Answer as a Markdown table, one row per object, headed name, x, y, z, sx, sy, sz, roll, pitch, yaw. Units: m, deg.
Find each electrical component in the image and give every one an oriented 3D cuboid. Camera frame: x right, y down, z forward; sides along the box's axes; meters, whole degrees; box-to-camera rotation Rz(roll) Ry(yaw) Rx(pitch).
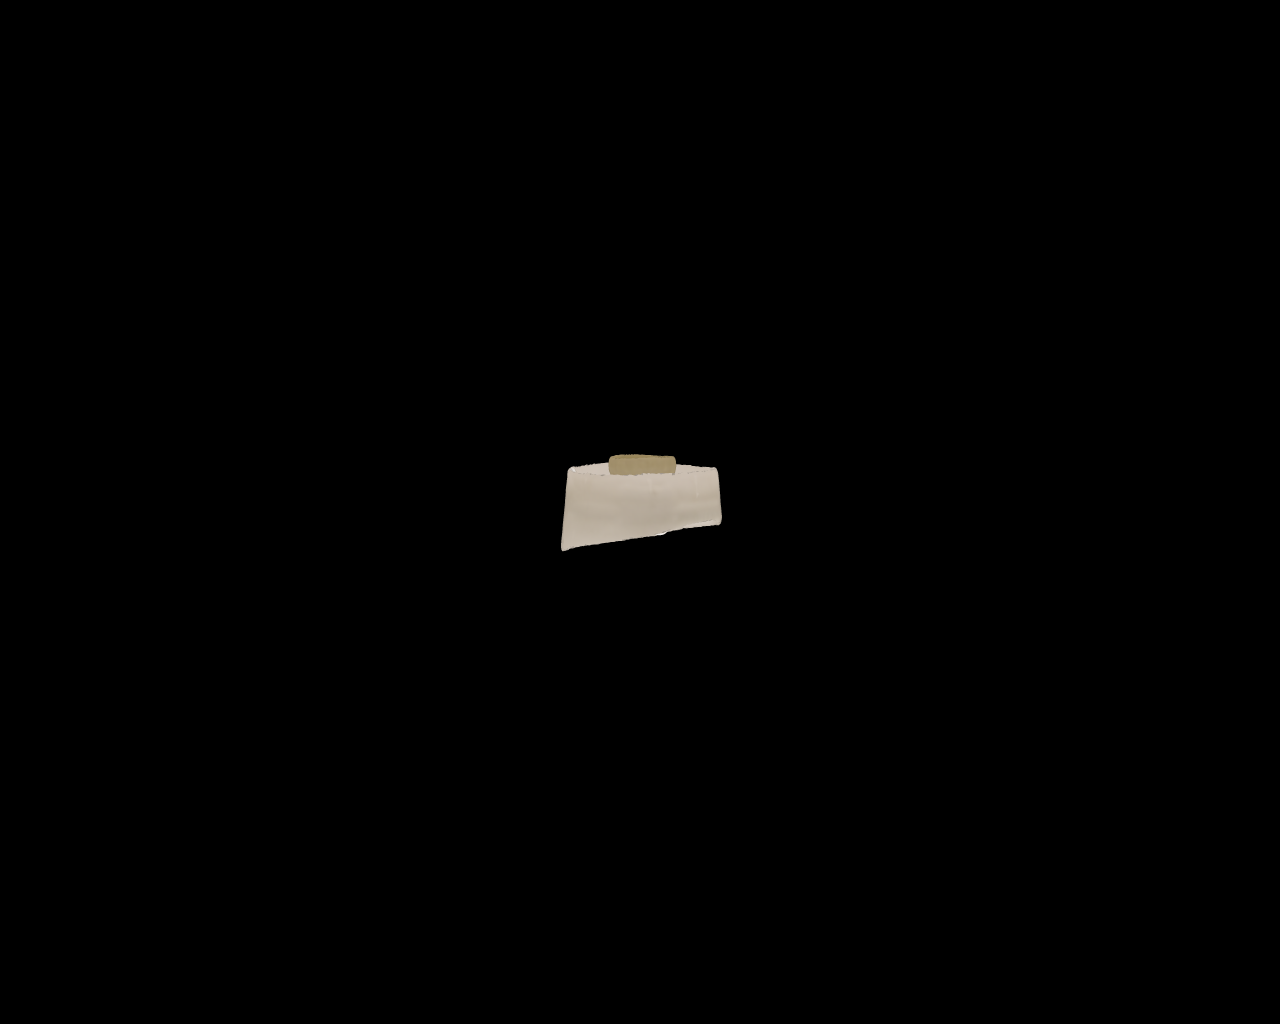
| name | x | y | z | sx | sy | sz | roll | pitch | yaw |
| --- | --- | --- | --- | --- | --- | --- | --- | --- | --- |
| electrical component | 0.001 | -0.003 | 0.650 | 0.099 | 0.064 | 0.099 | 0 | 7 | 0 |
